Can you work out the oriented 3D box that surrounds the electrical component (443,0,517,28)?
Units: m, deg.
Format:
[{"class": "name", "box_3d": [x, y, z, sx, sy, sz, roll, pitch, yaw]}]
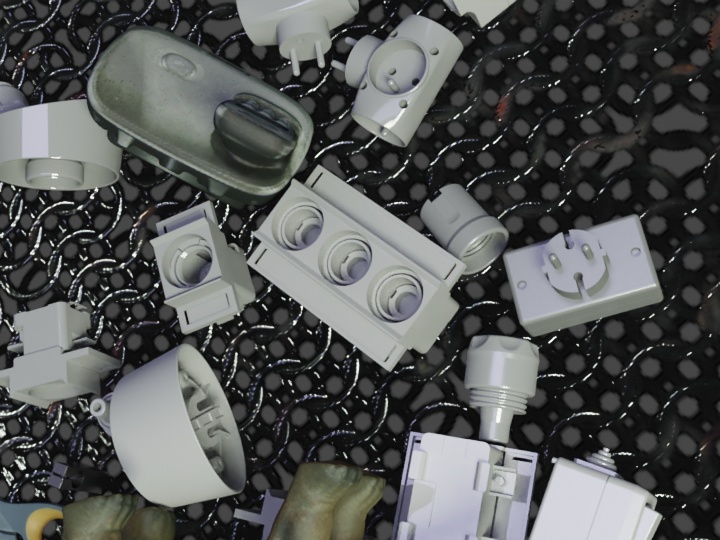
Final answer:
[{"class": "electrical component", "box_3d": [0.047, -0.243, 0.719, 0.062, 0.089, 0.150, -38, 66, 6]}]

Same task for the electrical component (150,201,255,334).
[{"class": "electrical component", "box_3d": [-0.103, 0.001, 0.718, 0.042, 0.064, 0.081, -21, 70, 12]}]

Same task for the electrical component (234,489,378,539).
[{"class": "electrical component", "box_3d": [-0.035, 0.171, 0.659, 0.081, 0.042, 0.063, 8, 81, 22]}]

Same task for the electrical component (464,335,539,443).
[{"class": "electrical component", "box_3d": [0.083, 0.072, 0.643, 0.043, 0.043, 0.062, 4, 78, 21]}]

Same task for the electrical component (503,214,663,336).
[{"class": "electrical component", "box_3d": [0.128, -0.001, 0.629, 0.083, 0.076, 0.047, -17, 70, 15]}]

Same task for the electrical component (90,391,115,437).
[{"class": "electrical component", "box_3d": [-0.157, 0.095, 0.712, 0.035, 0.061, 0.035, -5, 74, 18]}]

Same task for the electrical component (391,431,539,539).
[{"class": "electrical component", "box_3d": [0.052, 0.158, 0.619, 0.079, 0.063, 0.121, 7, 78, 21]}]

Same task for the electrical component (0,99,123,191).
[{"class": "electrical component", "box_3d": [-0.217, -0.093, 0.769, 0.099, 0.099, 0.064, -5, 80, 18]}]

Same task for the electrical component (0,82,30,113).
[{"class": "electrical component", "box_3d": [-0.278, -0.125, 0.828, 0.048, 0.048, 0.062, -36, 60, 7]}]

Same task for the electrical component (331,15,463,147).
[{"class": "electrical component", "box_3d": [0.017, -0.134, 0.724, 0.079, 0.044, 0.077, 29, 86, 24]}]

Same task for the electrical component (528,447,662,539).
[{"class": "electrical component", "box_3d": [0.130, 0.147, 0.595, 0.061, 0.062, 0.096, 18, 82, 23]}]

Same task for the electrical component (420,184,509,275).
[{"class": "electrical component", "box_3d": [0.065, -0.027, 0.680, 0.040, 0.040, 0.046, -40, 60, 5]}]

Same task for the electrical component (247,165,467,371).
[{"class": "electrical component", "box_3d": [0.000, 0.000, 0.682, 0.121, 0.063, 0.078, 36, 89, 24]}]

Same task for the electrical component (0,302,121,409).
[{"class": "electrical component", "box_3d": [-0.215, 0.058, 0.754, 0.081, 0.042, 0.063, -15, 69, 15]}]

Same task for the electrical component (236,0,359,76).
[{"class": "electrical component", "box_3d": [-0.041, -0.174, 0.756, 0.077, 0.044, 0.079, -15, 71, 15]}]

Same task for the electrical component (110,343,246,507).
[{"class": "electrical component", "box_3d": [-0.109, 0.098, 0.674, 0.064, 0.099, 0.099, -22, 69, 19]}]
